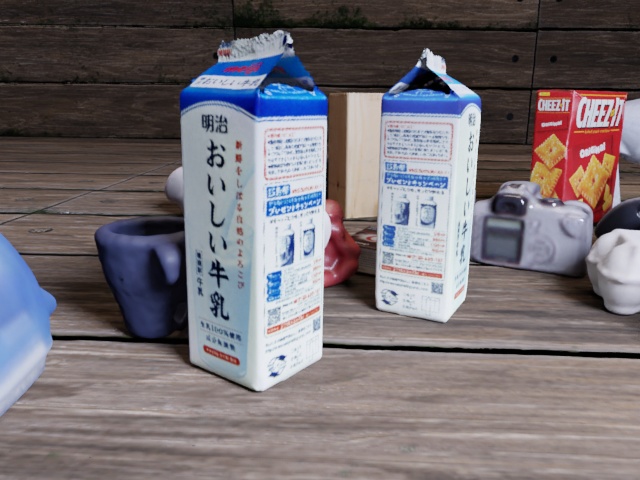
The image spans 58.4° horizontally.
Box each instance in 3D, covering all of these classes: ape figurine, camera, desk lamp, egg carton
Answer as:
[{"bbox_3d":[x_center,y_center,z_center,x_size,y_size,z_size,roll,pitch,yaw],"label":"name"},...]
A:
[{"bbox_3d":[0.006,0.002,0.619,0.077,0.092,0.076,4,14,13],"label":"ape figurine"},{"bbox_3d":[0.271,-0.025,0.724,0.142,0.101,0.137,9,16,30],"label":"camera"},{"bbox_3d":[0.521,-0.159,1.043,0.202,0.213,0.118,5,15,16],"label":"desk lamp"},{"bbox_3d":[0.344,0.033,0.558,0.150,0.069,0.107,4,14,12],"label":"egg carton"}]

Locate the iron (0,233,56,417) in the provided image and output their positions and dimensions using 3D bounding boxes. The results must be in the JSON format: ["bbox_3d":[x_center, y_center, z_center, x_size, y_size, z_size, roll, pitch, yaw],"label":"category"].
[{"bbox_3d":[-0.251,0.046,0.326,0.118,0.141,0.258,0,14,-4],"label":"iron"}]

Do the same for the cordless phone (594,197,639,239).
[{"bbox_3d":[0.448,-0.071,0.743,0.148,0.185,0.094,-3,14,-13],"label":"cordless phone"}]

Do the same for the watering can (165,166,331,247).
[{"bbox_3d":[-0.072,-0.031,0.539,0.172,0.194,0.101,3,14,7],"label":"watering can"}]

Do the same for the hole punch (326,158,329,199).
[{"bbox_3d":[-0.006,-0.113,1.083,0.109,0.091,0.100,-6,16,-25],"label":"hole punch"}]

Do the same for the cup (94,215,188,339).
[{"bbox_3d":[-0.131,0.036,0.471,0.092,0.095,0.117,-6,16,-26],"label":"cup"}]
